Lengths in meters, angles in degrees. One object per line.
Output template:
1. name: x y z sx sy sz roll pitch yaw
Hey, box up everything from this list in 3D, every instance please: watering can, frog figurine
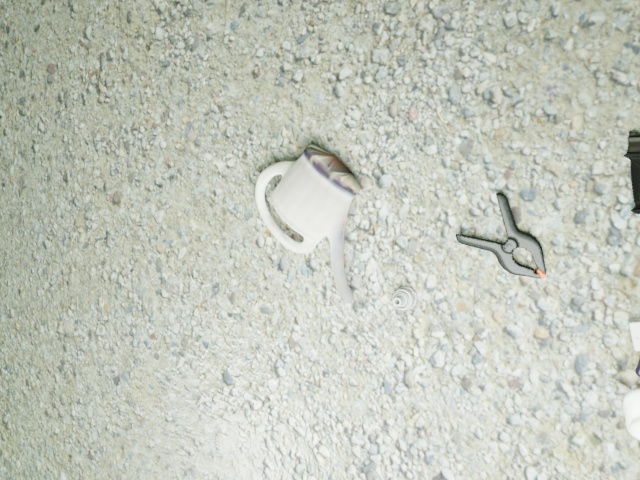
1. watering can: 0.003 -0.055 1.090 0.351 0.104 0.222 46 109 20
2. frog figurine: 0.532 0.257 0.788 0.124 0.160 0.136 35 107 20
